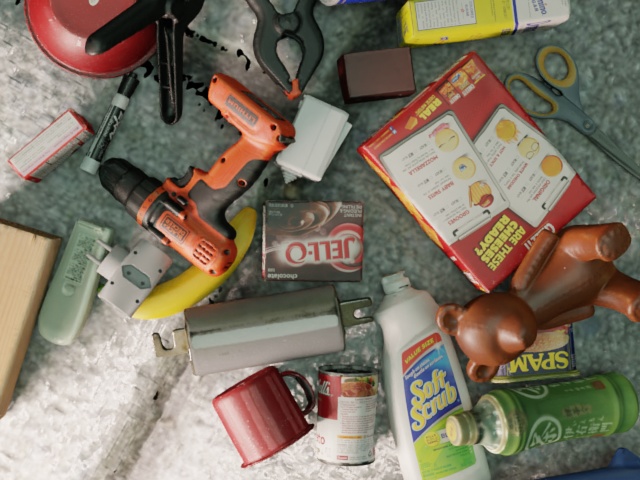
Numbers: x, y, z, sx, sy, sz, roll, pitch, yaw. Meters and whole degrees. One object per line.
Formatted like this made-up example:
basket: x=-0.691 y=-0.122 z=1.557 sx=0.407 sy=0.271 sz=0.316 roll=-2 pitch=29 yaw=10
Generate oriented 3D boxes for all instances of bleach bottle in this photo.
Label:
bleach bottle: x=0.110 y=0.160 z=1.192 sx=0.102 sy=0.068 sz=0.251 roll=-17 pitch=91 yaw=-7

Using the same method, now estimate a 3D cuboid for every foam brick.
foam brick: x=0.062 y=-0.182 z=1.184 sx=0.078 sy=0.053 sz=0.051 roll=-7 pitch=92 yaw=-4

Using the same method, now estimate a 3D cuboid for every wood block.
wood block: x=-0.353 y=0.082 z=1.136 sx=0.090 sy=0.090 sz=0.206 roll=18 pitch=90 yaw=-6

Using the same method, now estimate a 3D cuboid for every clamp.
clamp: x=-0.029 y=-0.246 z=1.183 sx=0.120 sy=0.039 sz=0.171 roll=-15 pitch=92 yaw=-1
clamp: x=-0.163 y=-0.239 z=1.146 sx=0.036 sy=0.164 sz=0.210 roll=11 pitch=67 yaw=27

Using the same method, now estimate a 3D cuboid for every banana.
banana: x=-0.146 y=0.037 z=1.179 sx=0.197 sy=0.037 sz=0.069 roll=-28 pitch=94 yaw=-4

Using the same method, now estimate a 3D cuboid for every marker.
marker: x=-0.231 y=-0.130 z=1.177 sx=0.020 sy=0.020 sz=0.121 roll=25 pitch=89 yaw=-5

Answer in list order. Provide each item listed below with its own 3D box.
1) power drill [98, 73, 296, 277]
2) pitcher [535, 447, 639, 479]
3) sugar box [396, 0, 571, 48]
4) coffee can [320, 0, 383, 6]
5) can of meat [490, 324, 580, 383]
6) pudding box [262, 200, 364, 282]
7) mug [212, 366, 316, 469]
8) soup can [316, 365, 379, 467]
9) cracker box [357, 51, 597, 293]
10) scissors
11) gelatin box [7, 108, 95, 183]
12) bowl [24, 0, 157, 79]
power drill: x=-0.129 y=-0.081 z=1.139 sx=0.184 sy=0.057 sz=0.188 roll=38 pitch=104 yaw=11
pitcher: x=0.256 y=0.327 z=1.149 sx=0.242 sy=0.149 sz=0.145 roll=-3 pitch=122 yaw=-15
sugar box: x=0.177 y=-0.245 z=1.172 sx=0.176 sy=0.093 sz=0.048 roll=-6 pitch=92 yaw=-4
coffee can: x=0.070 y=-0.308 z=1.142 sx=0.140 sy=0.103 sz=0.103 roll=-8 pitch=92 yaw=-18
can of meat: x=0.237 y=0.114 z=1.204 sx=0.102 sy=0.057 sz=0.084 roll=-4 pitch=89 yaw=-6
pudding box: x=-0.008 y=0.001 z=1.189 sx=0.113 sy=0.039 sz=0.090 roll=1 pitch=91 yaw=-5
mug: x=-0.056 y=0.185 z=1.170 sx=0.117 sy=0.093 sz=0.081 roll=-29 pitch=88 yaw=-29
soup can: x=0.030 y=0.193 z=1.182 sx=0.068 sy=0.068 sz=0.102 roll=1 pitch=92 yaw=-5
cracker box: x=0.171 y=-0.075 z=1.187 sx=0.164 sy=0.072 sz=0.213 roll=-41 pitch=95 yaw=-2
scissors: x=0.307 y=-0.152 z=1.224 sx=0.201 sy=0.016 sz=0.096 roll=26 pitch=89 yaw=-5
gelatin box: x=-0.287 y=-0.101 z=1.145 sx=0.089 sy=0.073 sz=0.030 roll=-41 pitch=93 yaw=-3
bowl: x=-0.243 y=-0.258 z=1.155 sx=0.162 sy=0.055 sz=0.162 roll=0 pitch=92 yaw=-5
